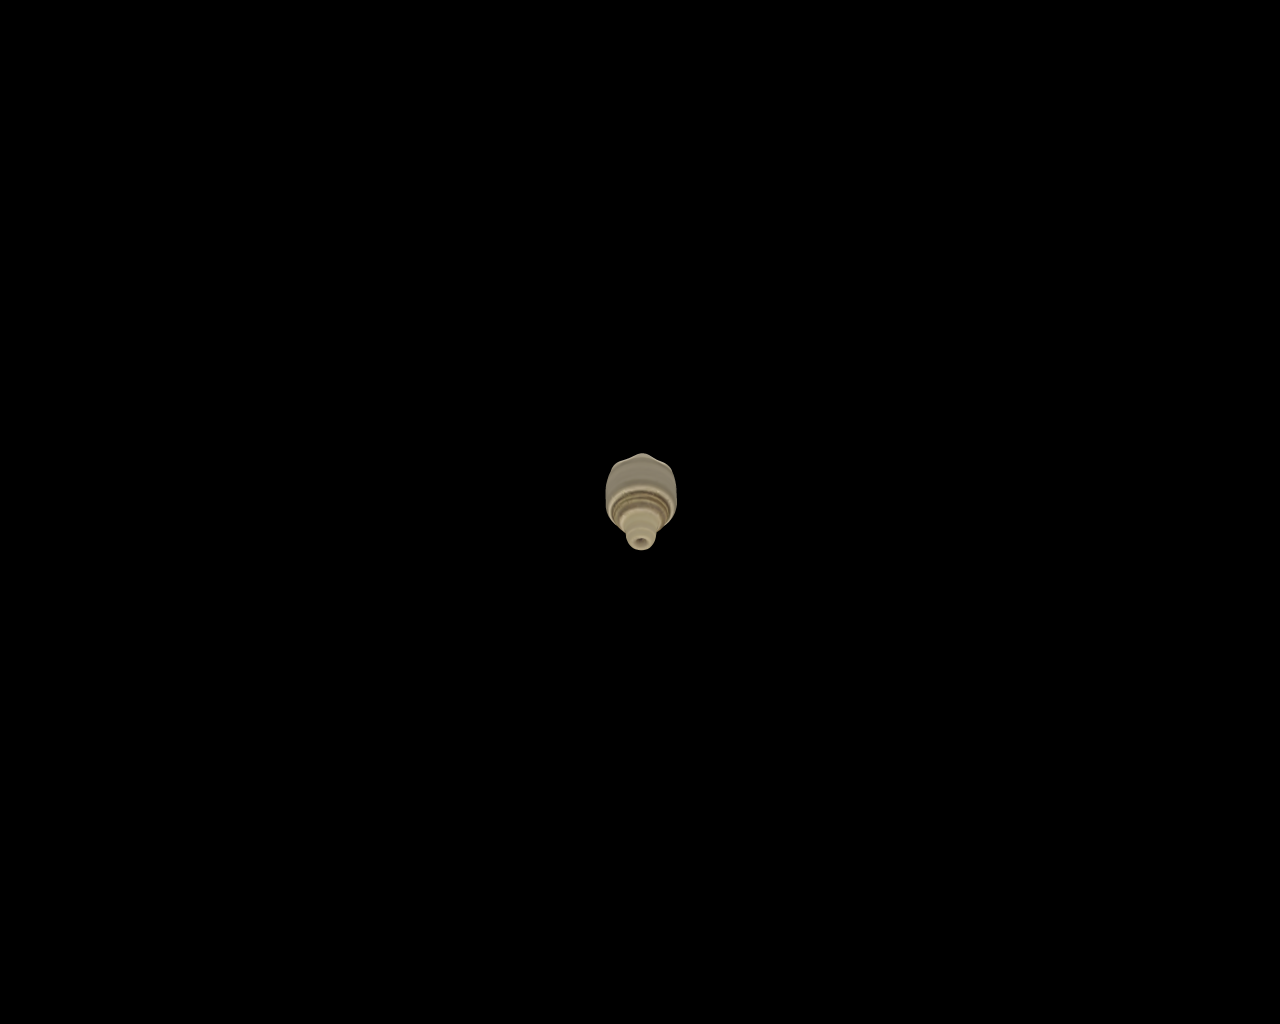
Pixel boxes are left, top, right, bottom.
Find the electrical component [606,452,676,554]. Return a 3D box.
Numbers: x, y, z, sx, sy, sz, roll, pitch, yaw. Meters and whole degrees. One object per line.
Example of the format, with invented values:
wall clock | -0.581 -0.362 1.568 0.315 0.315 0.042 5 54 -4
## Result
electrical component | 0.001 -0.003 0.650 0.043 0.043 0.062 0 44 0
